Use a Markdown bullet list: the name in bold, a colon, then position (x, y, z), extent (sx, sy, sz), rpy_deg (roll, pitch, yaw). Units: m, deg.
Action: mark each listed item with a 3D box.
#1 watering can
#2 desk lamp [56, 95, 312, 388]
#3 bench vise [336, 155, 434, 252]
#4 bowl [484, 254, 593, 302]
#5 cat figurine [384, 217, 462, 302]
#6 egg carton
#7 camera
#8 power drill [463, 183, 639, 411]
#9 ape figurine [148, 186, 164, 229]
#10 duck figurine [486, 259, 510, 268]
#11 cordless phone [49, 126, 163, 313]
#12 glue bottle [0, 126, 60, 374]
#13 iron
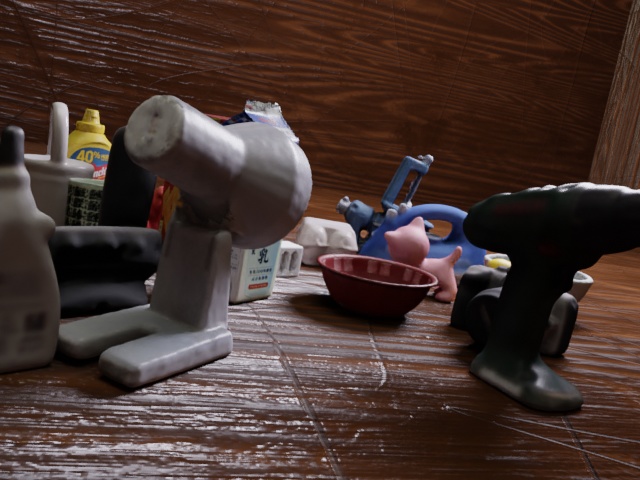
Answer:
- **watering can**: position (-0.358, -0.091, 0.793), extent (0.100, 0.194, 0.173), rpy_deg (18, 12, 41)
- **desk lamp**: position (-0.106, -0.009, 0.498), extent (0.117, 0.213, 0.204), rpy_deg (14, 10, 25)
- **bench vise**: position (0.146, -0.074, 1.168), extent (0.208, 0.220, 0.121), rpy_deg (8, 9, -15)
- **bowl**: position (0.336, 0.076, 0.907), extent (0.167, 0.075, 0.167), rpy_deg (10, 9, -1)
- **cat figurine**: position (0.157, 0.025, 0.886), extent (0.127, 0.118, 0.067), rpy_deg (10, 9, 2)
- **egg carton**: position (0.009, 0.004, 1.013), extent (0.107, 0.069, 0.150), rpy_deg (9, 9, -5)
- **camera**: position (0.221, 0.076, 0.695), extent (0.142, 0.101, 0.137), rpy_deg (18, 12, 42)
- **power drill**: position (0.219, 0.045, 0.541), extent (0.076, 0.208, 0.228), rpy_deg (5, 10, -30)
- **ape figurine**: position (-0.258, -0.041, 0.923), extent (0.078, 0.092, 0.076), rpy_deg (6, 10, -24)
- **duck figurine**: position (0.256, 0.071, 0.815), extent (0.078, 0.086, 0.104), rpy_deg (1, 13, -46)
- **cordless phone**: position (-0.227, -0.027, 0.567), extent (0.093, 0.185, 0.148), rpy_deg (17, 11, 38)
- **glue bottle**: position (-0.220, 0.007, 0.401), extent (0.078, 0.173, 0.037), rpy_deg (1, 13, -44)
- **iron**: position (0.186, -0.003, 1.019), extent (0.259, 0.141, 0.118), rpy_deg (7, 10, -20)
